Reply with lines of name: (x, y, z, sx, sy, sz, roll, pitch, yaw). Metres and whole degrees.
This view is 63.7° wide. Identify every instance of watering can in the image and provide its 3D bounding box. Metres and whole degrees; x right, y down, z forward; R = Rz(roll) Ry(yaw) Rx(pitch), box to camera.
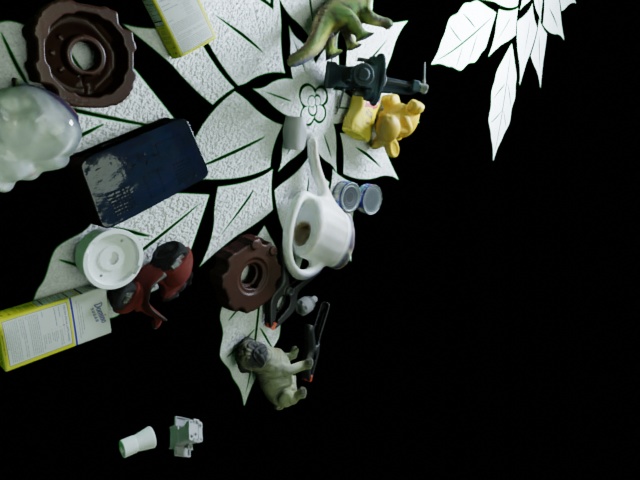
watering can: (0.004, -0.065, 1.286, 0.222, 0.104, 0.351, 26, 71, -48)

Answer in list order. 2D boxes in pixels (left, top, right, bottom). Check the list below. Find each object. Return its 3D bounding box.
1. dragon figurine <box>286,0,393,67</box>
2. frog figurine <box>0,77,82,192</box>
dragon figurine: (0.034, -0.568, 1.218, 0.416, 0.121, 0.241, -33, 105, -38)
frog figurine: (-0.444, -0.148, 0.771, 0.134, 0.123, 0.162, 69, 38, -56)
